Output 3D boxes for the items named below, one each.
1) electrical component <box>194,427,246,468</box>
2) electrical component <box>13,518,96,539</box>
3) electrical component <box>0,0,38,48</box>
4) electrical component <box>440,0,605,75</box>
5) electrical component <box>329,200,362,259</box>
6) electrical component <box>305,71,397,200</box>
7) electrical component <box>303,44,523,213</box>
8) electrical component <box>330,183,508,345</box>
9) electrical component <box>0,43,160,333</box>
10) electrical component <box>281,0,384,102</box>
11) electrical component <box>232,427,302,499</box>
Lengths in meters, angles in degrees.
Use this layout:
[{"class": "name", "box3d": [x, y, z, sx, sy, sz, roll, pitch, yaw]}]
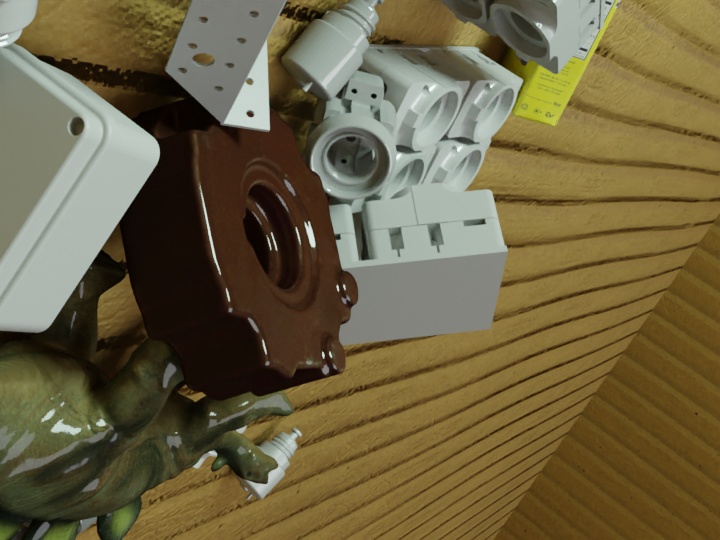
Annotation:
[{"class": "electrical component", "box3d": [-0.120, 0.137, 0.887, 0.061, 0.035, 0.035, -53, 159, 8]}, {"class": "electrical component", "box3d": [-0.210, 0.173, 0.751, 0.065, 0.044, 0.044, -35, 153, -49]}, {"class": "electrical component", "box3d": [-0.151, -0.107, 0.427, 0.048, 0.048, 0.062, -32, 158, -43]}, {"class": "electrical component", "box3d": [0.097, -0.212, 0.688, 0.060, 0.105, 0.186, -49, 159, -9]}, {"class": "electrical component", "box3d": [-0.022, 0.000, 0.849, 0.074, 0.052, 0.138, -27, 147, -49]}, {"class": "electrical component", "box3d": [-0.006, -0.080, 0.688, 0.057, 0.058, 0.078, -90, -164, -59]}, {"class": "electrical component", "box3d": [0.046, -0.107, 0.810, 0.186, 0.060, 0.105, -17, 140, -57]}, {"class": "electrical component", "box3d": [0.000, 0.000, 0.752, 0.186, 0.060, 0.105, -6, 148, -4]}, {"class": "electrical component", "box3d": [-0.156, -0.035, 0.481, 0.113, 0.078, 0.057, -55, 162, 6]}, {"class": "electrical component", "box3d": [-0.014, -0.140, 0.662, 0.078, 0.040, 0.040, -51, 159, -6]}, {"class": "electrical component", "box3d": [-0.086, 0.181, 1.019, 0.078, 0.040, 0.040, -45, 158, -19]}]
